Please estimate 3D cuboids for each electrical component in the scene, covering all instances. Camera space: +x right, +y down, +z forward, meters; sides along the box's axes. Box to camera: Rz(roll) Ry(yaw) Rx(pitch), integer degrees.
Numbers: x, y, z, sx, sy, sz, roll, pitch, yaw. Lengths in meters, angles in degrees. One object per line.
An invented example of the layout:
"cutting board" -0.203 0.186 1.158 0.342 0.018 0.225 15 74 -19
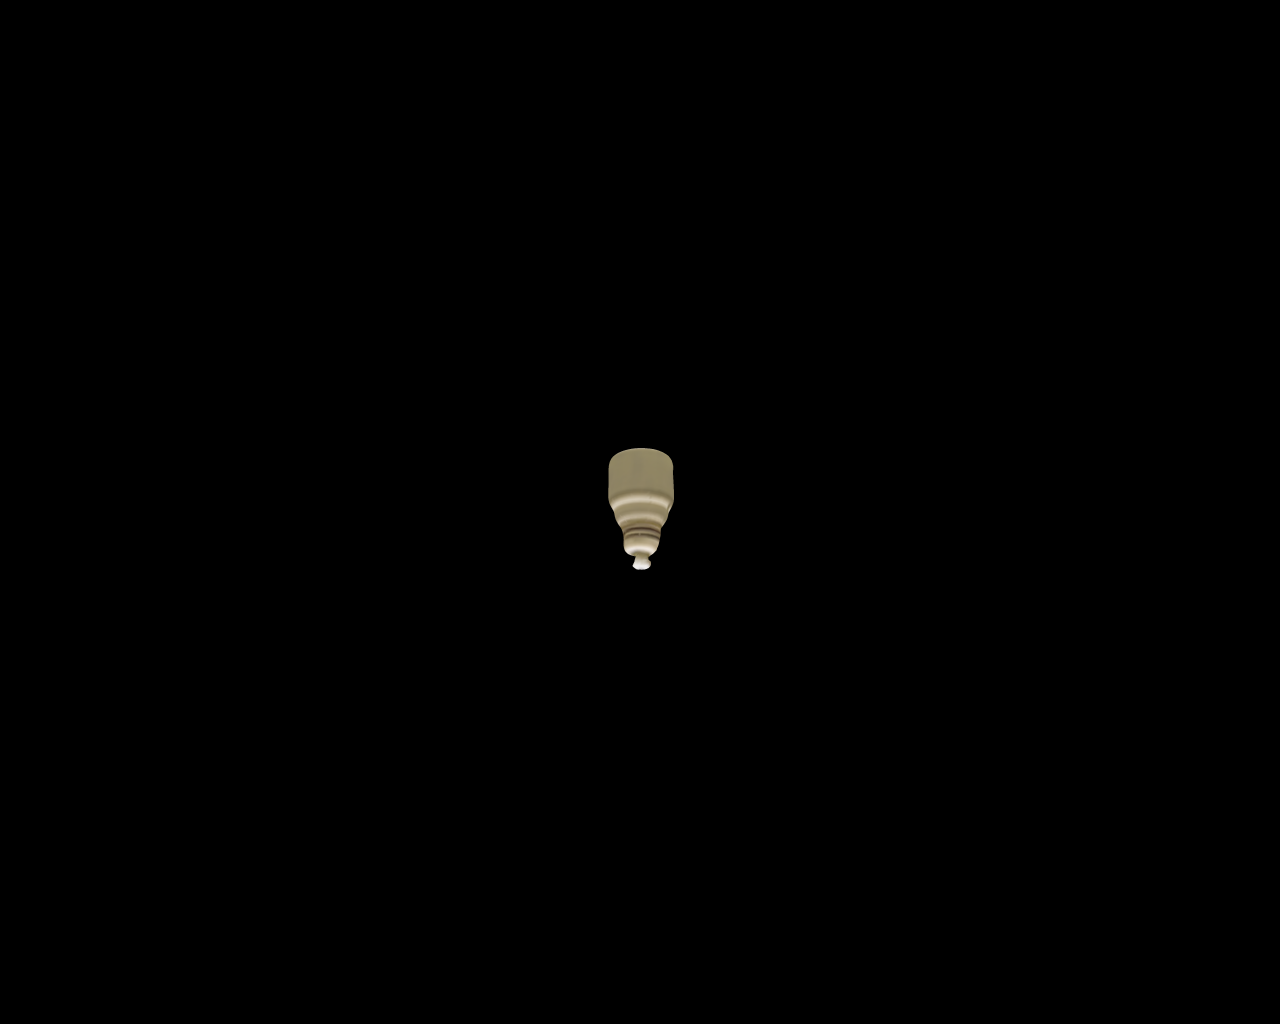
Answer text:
"electrical component" 0.001 -0.003 0.650 0.040 0.078 0.040 0 -23 0
